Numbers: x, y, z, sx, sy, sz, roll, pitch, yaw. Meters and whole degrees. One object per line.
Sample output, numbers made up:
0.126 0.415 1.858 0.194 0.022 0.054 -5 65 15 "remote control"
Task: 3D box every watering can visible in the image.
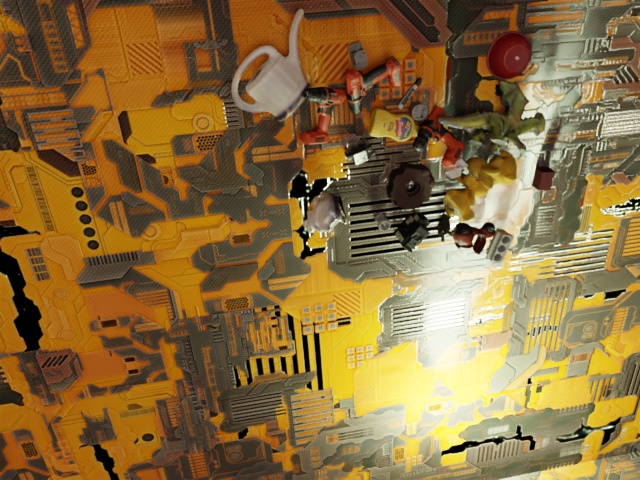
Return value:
-0.114 -0.519 1.596 0.345 0.106 0.221 -44 118 10 "watering can"

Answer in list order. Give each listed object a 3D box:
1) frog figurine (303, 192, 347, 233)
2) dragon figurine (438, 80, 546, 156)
0.006 -0.092 1.836 0.159 0.123 0.138 -20 86 10 "frog figurine"
0.615 -0.435 1.777 0.408 0.122 0.244 21 81 -16 "dragon figurine"
